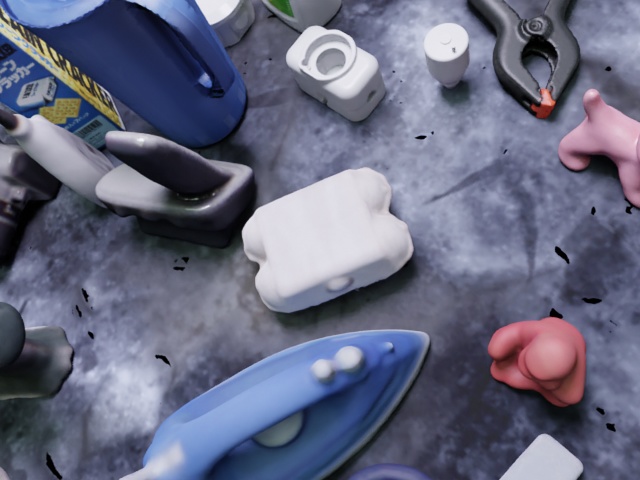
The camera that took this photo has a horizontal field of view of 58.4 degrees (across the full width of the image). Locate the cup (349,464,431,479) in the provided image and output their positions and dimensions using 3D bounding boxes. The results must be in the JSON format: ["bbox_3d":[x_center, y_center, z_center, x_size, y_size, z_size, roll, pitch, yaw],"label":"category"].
[{"bbox_3d":[0.048,0.214,0.436,0.117,0.095,0.092,3,74,17],"label":"cup"}]

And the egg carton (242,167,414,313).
[{"bbox_3d":[0.005,0.002,0.529,0.150,0.069,0.107,-24,68,8],"label":"egg carton"}]

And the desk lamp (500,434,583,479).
[{"bbox_3d":[0.115,0.225,0.349,0.117,0.214,0.203,40,87,23],"label":"desk lamp"}]

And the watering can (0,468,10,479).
[{"bbox_3d":[-0.294,0.276,0.460,0.101,0.194,0.172,-28,68,6],"label":"watering can"}]

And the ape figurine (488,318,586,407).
[{"bbox_3d":[0.172,0.092,0.440,0.076,0.092,0.077,-34,67,4],"label":"ape figurine"}]

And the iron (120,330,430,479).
[{"bbox_3d":[-0.030,0.135,0.458,0.258,0.142,0.118,-33,67,4],"label":"iron"}]

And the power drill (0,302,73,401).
[{"bbox_3d":[-0.347,0.103,0.522,0.229,0.209,0.075,-9,71,14],"label":"power drill"}]

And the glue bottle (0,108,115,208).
[{"bbox_3d":[-0.268,-0.092,0.580,0.037,0.173,0.078,-41,67,1],"label":"glue bottle"}]

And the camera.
[{"bbox_3d":[-0.391,-0.046,0.641,0.143,0.101,0.137,7,75,18],"label":"camera"}]

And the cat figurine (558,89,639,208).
[{"bbox_3d":[0.264,-0.082,0.454,0.127,0.118,0.067,35,85,23],"label":"cat figurine"}]

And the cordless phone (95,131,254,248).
[{"bbox_3d":[-0.157,-0.065,0.533,0.147,0.185,0.094,6,75,18],"label":"cordless phone"}]
